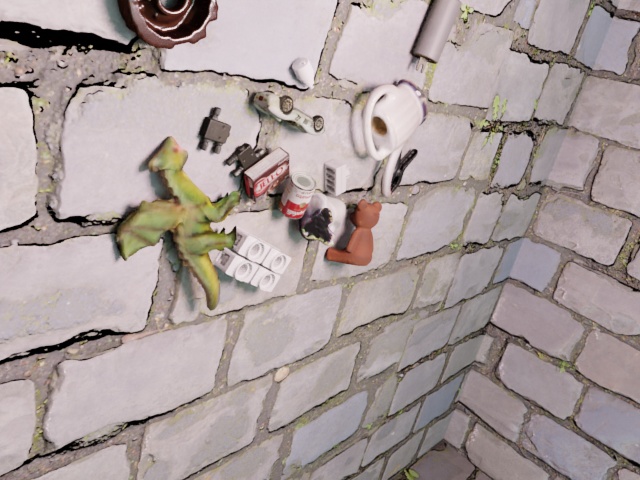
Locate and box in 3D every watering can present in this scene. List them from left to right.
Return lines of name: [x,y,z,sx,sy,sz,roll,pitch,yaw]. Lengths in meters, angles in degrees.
watering can: [0.207,-0.296,1.439,0.227,0.105,0.340,-44,140,-21]

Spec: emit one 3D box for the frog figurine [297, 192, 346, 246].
frog figurine: [0.004,-0.069,1.379,0.163,0.122,0.135,-74,142,-59]

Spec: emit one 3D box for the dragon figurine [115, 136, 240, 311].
dragon figurine: [-0.298,-0.011,1.072,0.243,0.124,0.404,-1,113,-30]
